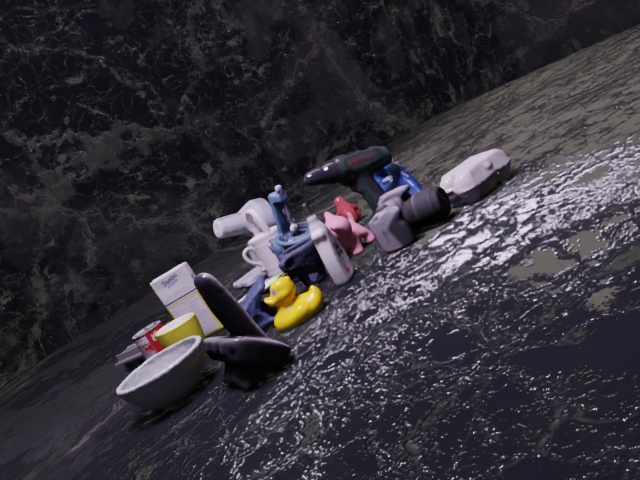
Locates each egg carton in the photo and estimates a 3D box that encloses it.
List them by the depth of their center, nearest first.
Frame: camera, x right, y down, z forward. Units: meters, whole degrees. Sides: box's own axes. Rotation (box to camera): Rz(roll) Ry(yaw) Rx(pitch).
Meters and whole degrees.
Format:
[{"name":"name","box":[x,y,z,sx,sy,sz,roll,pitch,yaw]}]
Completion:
[{"name":"egg carton","box":[0.324,-0.131,1.194,0.150,0.069,0.107,-34,10,-24]}]

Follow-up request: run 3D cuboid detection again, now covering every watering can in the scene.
[{"name":"watering can","box":[-0.143,-0.005,1.597,0.100,0.194,0.173,-20,13,47]}]

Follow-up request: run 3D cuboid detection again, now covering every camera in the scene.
[{"name":"camera","box":[0.182,-0.059,1.153,0.136,0.101,0.143,-24,11,36]}]

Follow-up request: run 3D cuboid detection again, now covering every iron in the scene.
[{"name":"iron","box":[0.198,-0.169,1.574,0.119,0.141,0.258,-33,9,-15]}]

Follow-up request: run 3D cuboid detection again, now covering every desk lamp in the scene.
[{"name":"desk lamp","box":[-0.208,0.003,1.697,0.204,0.213,0.117,-37,11,-34]}]

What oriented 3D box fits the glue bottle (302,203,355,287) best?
[{"name":"glue bottle","box":[0.010,0.004,1.122,0.037,0.173,0.078,-28,10,15]}]

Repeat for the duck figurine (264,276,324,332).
[{"name":"duck figurine","box":[-0.052,0.105,1.043,0.104,0.086,0.077,-30,9,2]}]

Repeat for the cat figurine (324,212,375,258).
[{"name":"cat figurine","box":[0.055,-0.021,1.296,0.067,0.118,0.128,-24,11,35]}]

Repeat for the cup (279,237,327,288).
[{"name":"cup","box":[-0.034,0.058,1.217,0.091,0.095,0.118,-23,12,39]}]

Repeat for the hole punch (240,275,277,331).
[{"name":"hole punch","box":[-0.130,0.132,1.132,0.101,0.091,0.108,-30,9,-2]}]

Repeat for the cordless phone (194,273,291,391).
[{"name":"cordless phone","box":[-0.141,0.129,0.881,0.094,0.185,0.147,-36,11,-33]}]

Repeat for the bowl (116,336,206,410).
[{"name":"bowl","box":[-0.262,0.243,0.998,0.167,0.075,0.167,-29,9,5]}]

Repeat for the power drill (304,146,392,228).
[{"name":"power drill","box":[0.100,-0.129,1.455,0.230,0.208,0.075,-32,9,-11]}]

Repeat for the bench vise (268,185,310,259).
[{"name":"bench vise","box":[-0.087,-0.020,1.415,0.207,0.220,0.122,-23,11,36]}]

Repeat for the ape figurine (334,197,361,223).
[{"name":"ape figurine","box":[0.074,-0.087,1.683,0.078,0.092,0.076,-29,9,5]}]
